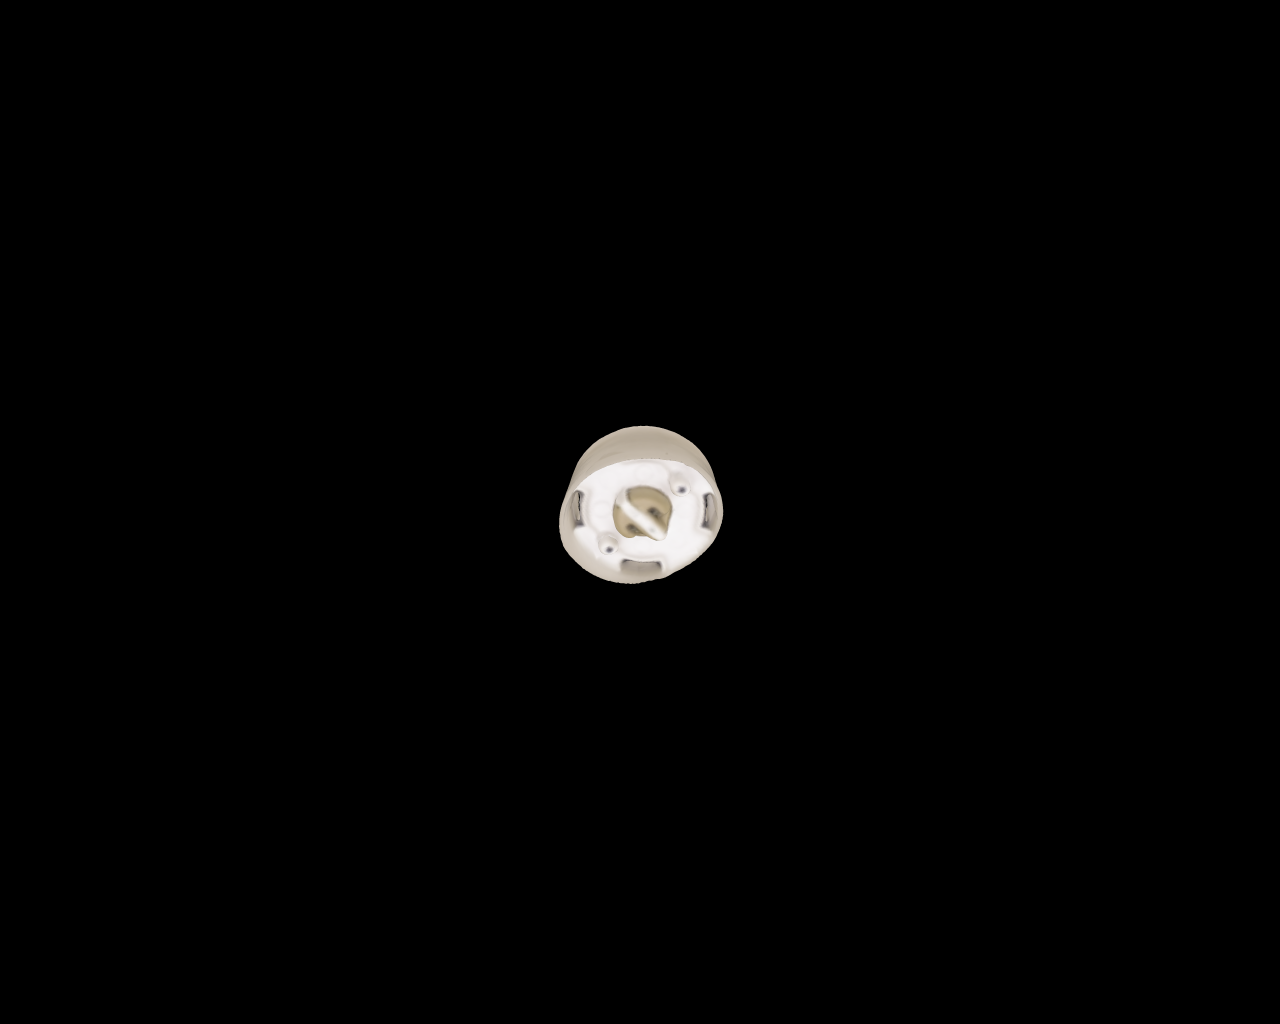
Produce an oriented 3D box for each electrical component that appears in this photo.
[{"bbox_3d":[0.001,-0.003,0.650,0.099,0.099,0.064,0,30,0],"label":"electrical component"}]
